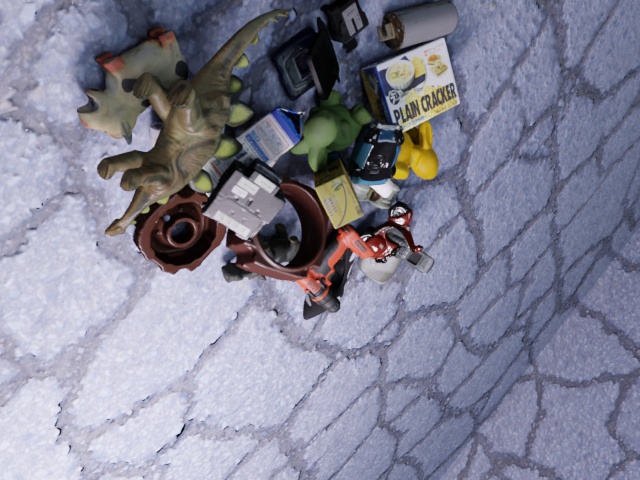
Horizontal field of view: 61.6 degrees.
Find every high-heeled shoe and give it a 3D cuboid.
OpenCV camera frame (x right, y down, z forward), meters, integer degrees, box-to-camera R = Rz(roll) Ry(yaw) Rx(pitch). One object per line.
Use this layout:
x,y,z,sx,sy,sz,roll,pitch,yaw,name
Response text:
0.026,0.078,1.337,0.249,0.086,0.145,-58,162,-23,high-heeled shoe

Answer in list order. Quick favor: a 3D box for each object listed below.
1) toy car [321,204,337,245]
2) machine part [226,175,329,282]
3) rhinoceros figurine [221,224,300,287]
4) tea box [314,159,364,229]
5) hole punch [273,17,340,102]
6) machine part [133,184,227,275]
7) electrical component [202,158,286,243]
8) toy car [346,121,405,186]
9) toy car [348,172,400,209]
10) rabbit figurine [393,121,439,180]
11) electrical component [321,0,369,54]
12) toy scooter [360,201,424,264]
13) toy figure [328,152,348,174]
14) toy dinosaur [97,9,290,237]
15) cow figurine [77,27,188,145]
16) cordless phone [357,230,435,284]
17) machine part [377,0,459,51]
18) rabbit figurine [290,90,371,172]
-0.003,-0.004,1.298,0.089,0.053,0.202,22,99,-28,toy car
-0.082,-0.025,1.114,0.201,0.087,0.201,20,72,-34,machine part
-0.132,0.037,1.200,0.190,0.073,0.112,-23,139,-33,rhinoceros figurine
0.036,-0.100,1.118,0.068,0.170,0.098,-25,106,8,tea box
-0.023,-0.343,1.055,0.142,0.092,0.116,62,41,-42,hole punch
-0.273,-0.021,1.042,0.179,0.056,0.179,-21,128,-30,machine part
-0.129,-0.076,0.961,0.114,0.058,0.134,35,107,-27,electrical component
0.116,-0.204,1.188,0.109,0.103,0.161,-2,134,-18,toy car
0.121,-0.126,1.330,0.201,0.056,0.073,12,107,-46,toy car
0.221,-0.211,1.323,0.173,0.122,0.162,18,80,-26,rabbit figurine
0.056,-0.431,1.086,0.075,0.048,0.119,-40,134,-15,electrical component
0.186,0.001,1.379,0.184,0.135,0.075,-41,-179,26,toy scooter
0.040,-0.123,1.231,0.064,0.058,0.154,-14,107,9,toy figure
-0.204,-0.193,0.864,0.471,0.105,0.198,-55,158,7,toy dinosaur
-0.299,-0.241,0.862,0.195,0.086,0.127,-39,129,-18,cow figurine
0.205,0.064,1.431,0.146,0.184,0.088,-55,142,-1,cordless phone
0.221,-0.474,1.184,0.243,0.079,0.079,-27,131,-29,machine part
0.004,-0.227,1.094,0.159,0.121,0.170,-51,174,22,rabbit figurine
